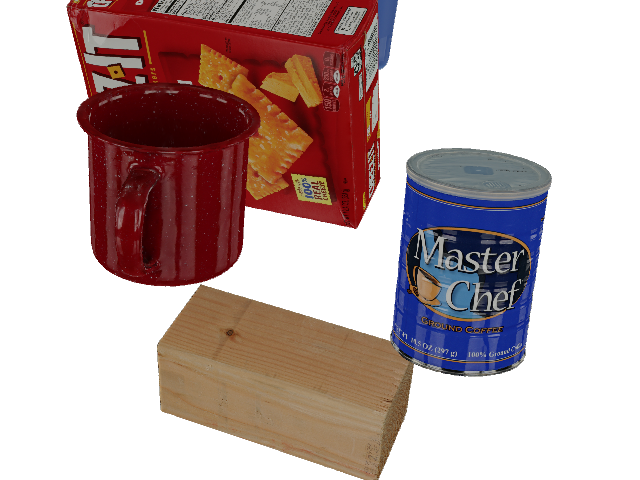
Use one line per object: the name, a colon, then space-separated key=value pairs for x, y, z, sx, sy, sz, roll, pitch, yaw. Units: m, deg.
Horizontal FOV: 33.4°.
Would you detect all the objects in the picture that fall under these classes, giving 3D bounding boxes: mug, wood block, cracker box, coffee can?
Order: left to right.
mug: x=-0.081 y=-0.023 z=0.550 sx=0.093 sy=0.081 sz=0.117 roll=7 pitch=28 yaw=3
cracker box: x=-0.066 y=-0.105 z=0.787 sx=0.214 sy=0.164 sz=0.072 roll=12 pitch=46 yaw=15
wood block: x=-0.030 y=0.123 z=0.942 sx=0.206 sy=0.090 sz=0.090 roll=16 pitch=41 yaw=15
coffee can: x=0.108 y=0.014 z=0.780 sx=0.103 sy=0.140 sz=0.103 roll=3 pitch=21 yaw=-1

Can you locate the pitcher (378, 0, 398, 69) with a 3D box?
pitcher: x=0.020 y=-0.263 z=0.882 sx=0.145 sy=0.243 sz=0.149 roll=8 pitch=19 yaw=9
